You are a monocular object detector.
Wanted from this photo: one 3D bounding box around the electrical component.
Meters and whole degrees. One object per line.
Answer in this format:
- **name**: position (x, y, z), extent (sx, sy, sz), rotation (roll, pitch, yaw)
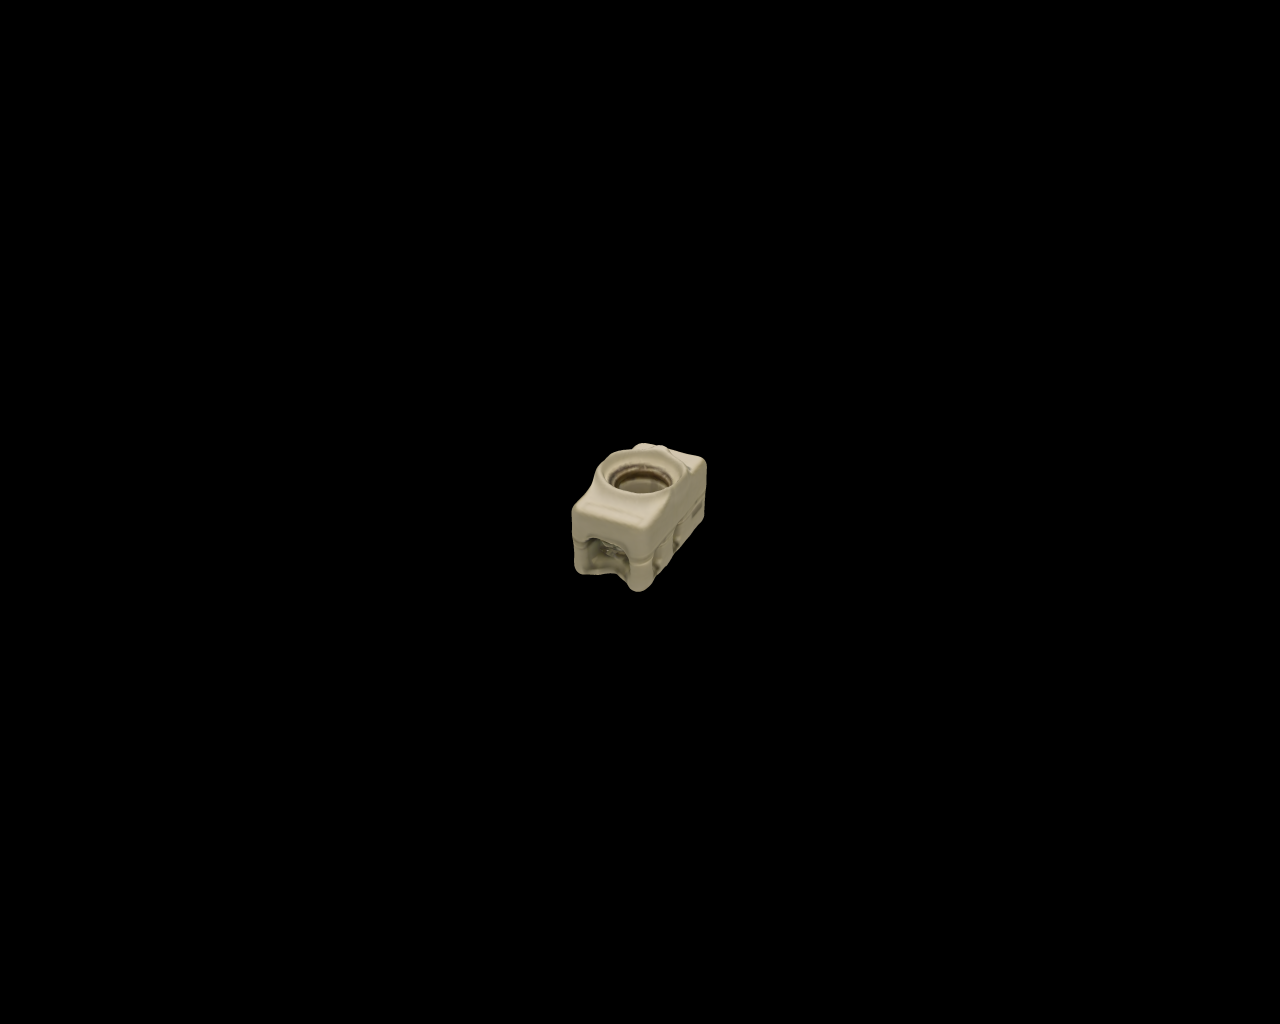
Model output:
- **electrical component**: position (0.001, -0.003, 0.650), extent (0.050, 0.055, 0.090), rotation (16, 37, 22)
